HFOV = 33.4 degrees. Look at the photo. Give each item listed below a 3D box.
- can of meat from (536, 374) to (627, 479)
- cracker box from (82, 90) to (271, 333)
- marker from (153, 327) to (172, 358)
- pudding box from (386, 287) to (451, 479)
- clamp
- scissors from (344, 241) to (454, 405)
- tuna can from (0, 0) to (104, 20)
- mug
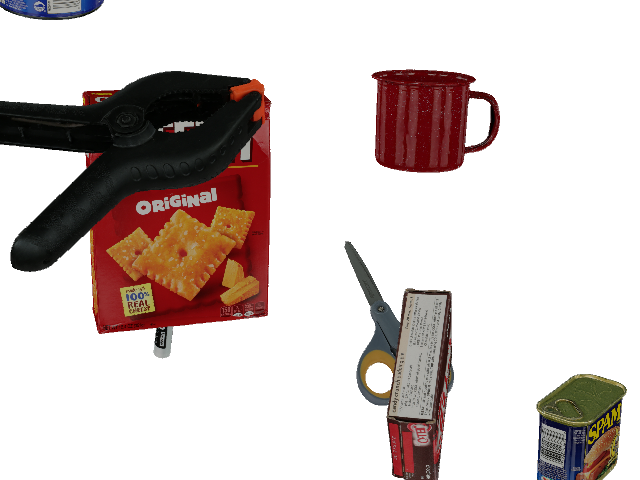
[{"bbox_3d":[0.251,0.189,1.033,0.058,0.084,0.101,14,24,38],"label":"can of meat"},{"bbox_3d":[-0.130,-0.028,0.982,0.164,0.214,0.072,-4,20,-16],"label":"cracker box"},{"bbox_3d":[-0.168,0.079,1.167,0.020,0.121,0.020,8,36,-6],"label":"marker"},{"bbox_3d":[0.074,0.105,0.780,0.039,0.113,0.090,3,-38,9],"label":"pudding box"},{"bbox_3d":[-0.116,-0.059,0.592,0.171,0.120,0.039,-27,-27,-25],"label":"clamp"},{"bbox_3d":[0.046,0.082,1.011,0.096,0.016,0.202,-27,52,-21],"label":"scissors"},{"bbox_3d":[-0.204,-0.198,0.801,0.086,0.034,0.086,6,36,-4],"label":"tuna can"},{"bbox_3d":[0.103,-0.108,0.967,0.117,0.081,0.093,2,16,3],"label":"mug"}]
